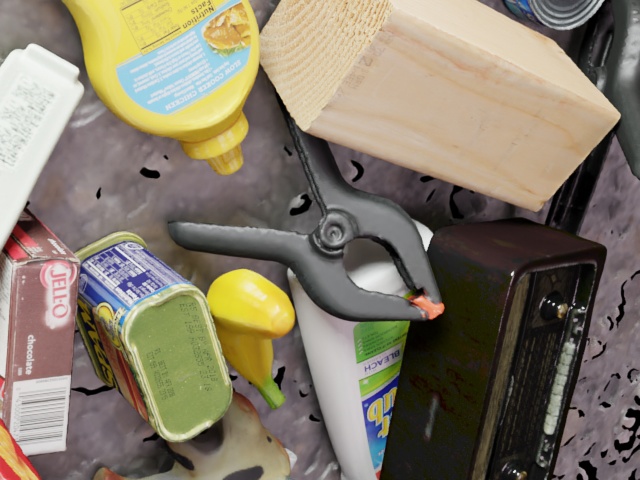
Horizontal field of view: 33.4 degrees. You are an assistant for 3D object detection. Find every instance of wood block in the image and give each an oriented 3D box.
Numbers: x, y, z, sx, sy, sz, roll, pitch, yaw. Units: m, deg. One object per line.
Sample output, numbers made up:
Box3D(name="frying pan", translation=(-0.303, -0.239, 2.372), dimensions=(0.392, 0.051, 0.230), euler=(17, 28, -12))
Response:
Box3D(name="wood block", translation=(0.075, -0.098, 0.660), dimensions=(0.205, 0.091, 0.090), euler=(15, 123, -39))

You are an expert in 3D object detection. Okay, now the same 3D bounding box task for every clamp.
Box3D(name="clamp", translation=(0.205, -0.100, 0.735), dimensions=(0.036, 0.165, 0.210), euler=(14, 77, -8))
Box3D(name="clamp", translation=(-0.004, 0.001, 0.651), dimensions=(0.120, 0.039, 0.171), euler=(-44, 89, 1))

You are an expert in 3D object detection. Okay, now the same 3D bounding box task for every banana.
Box3D(name="banana", translation=(-0.040, 0.051, 0.639), dimensions=(0.037, 0.070, 0.198), euler=(-47, 168, -15))

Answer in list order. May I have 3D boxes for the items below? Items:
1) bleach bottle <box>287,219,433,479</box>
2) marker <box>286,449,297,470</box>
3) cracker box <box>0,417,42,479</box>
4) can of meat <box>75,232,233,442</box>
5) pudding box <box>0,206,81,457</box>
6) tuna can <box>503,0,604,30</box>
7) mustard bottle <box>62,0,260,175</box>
Box3D(name="bleach bottle", translation=(0.049, 0.110, 0.767), dimensions=(0.102, 0.068, 0.251), euler=(-29, 126, -22))
Box3D(name="marker", translation=(-0.050, 0.206, 0.766), dimensions=(0.020, 0.020, 0.121), euler=(20, 97, -39))
Box3D(name="cracker box", translation=(-0.221, 0.125, 0.482), dimensions=(0.164, 0.214, 0.072), euler=(-42, 130, -13))
Box3D(name="can of meat", translation=(-0.099, 0.057, 0.623), dimensions=(0.057, 0.084, 0.102), euler=(-29, 124, -24))
Box3D(name="pudding box", translation=(-0.163, 0.046, 0.569), dimensions=(0.039, 0.090, 0.113), euler=(-2, 111, -33))
Box3D(name="tuna can", translation=(0.163, -0.190, 0.733), dimensions=(0.086, 0.034, 0.086), euler=(-15, 118, -30))
Box3D(name="mustard bottle", translation=(-0.084, -0.115, 0.574), dimensions=(0.096, 0.058, 0.191), euler=(-36, 126, -17))
